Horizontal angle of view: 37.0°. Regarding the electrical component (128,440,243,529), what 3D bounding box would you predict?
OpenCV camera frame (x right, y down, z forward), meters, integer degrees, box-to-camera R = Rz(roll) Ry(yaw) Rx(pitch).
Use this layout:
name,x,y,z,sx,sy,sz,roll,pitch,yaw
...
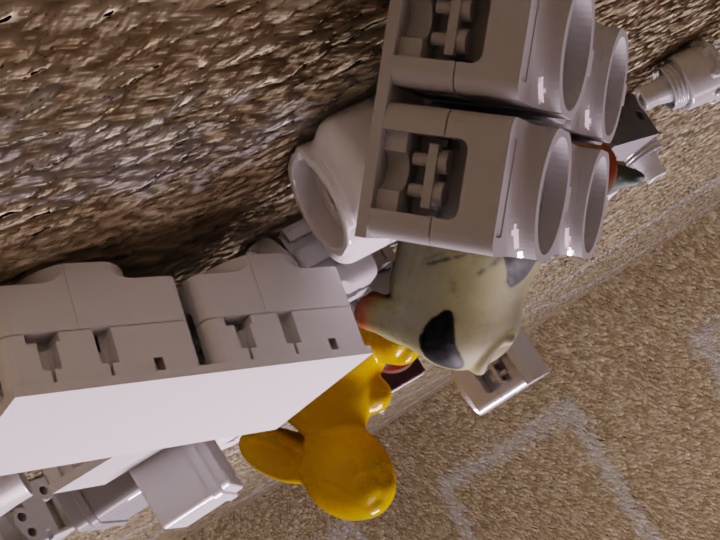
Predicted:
name,x,y,z,sx,sy,sz,roll,pitch,yaw
electrical component,-0.141,0.131,0.792,0.056,0.108,0.108,-32,170,-7

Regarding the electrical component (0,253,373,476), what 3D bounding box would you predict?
name,x,y,z,sx,sy,sz,roll,pitch,yaw
electrical component,-0.104,0.045,0.538,0.186,0.060,0.105,-4,154,-38

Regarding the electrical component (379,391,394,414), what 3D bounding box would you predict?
name,x,y,z,sx,sy,sz,roll,pitch,yaw
electrical component,-0.006,0.110,1.115,0.061,0.096,0.062,-20,164,-46

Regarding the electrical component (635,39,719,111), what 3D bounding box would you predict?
name,x,y,z,sx,sy,sz,roll,pitch,yaw
electrical component,0.233,-0.136,0.783,0.062,0.048,0.048,-24,169,-2

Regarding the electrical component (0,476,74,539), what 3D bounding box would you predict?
name,x,y,z,sx,sy,sz,roll,pitch,yaw
electrical component,-0.296,0.221,0.933,0.059,0.053,0.095,-37,168,29

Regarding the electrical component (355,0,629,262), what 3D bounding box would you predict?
name,x,y,z,sx,sy,sz,roll,pitch,yaw
electrical component,0.068,-0.061,0.460,0.060,0.105,0.186,10,-175,21

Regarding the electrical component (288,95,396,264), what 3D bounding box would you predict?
name,x,y,z,sx,sy,sz,roll,pitch,yaw
electrical component,0.004,-0.044,0.536,0.059,0.053,0.095,-28,169,-19

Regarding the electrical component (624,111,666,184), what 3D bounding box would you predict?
name,x,y,z,sx,sy,sz,roll,pitch,yaw
electrical component,0.225,-0.100,0.875,0.048,0.062,0.048,-30,170,-6

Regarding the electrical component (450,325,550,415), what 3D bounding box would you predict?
name,x,y,z,sx,sy,sz,roll,pitch,yaw
electrical component,0.092,0.045,0.937,0.062,0.150,0.089,-35,169,16

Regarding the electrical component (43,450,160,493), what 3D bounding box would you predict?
name,x,y,z,sx,sy,sz,roll,pitch,yaw
electrical component,-0.132,0.076,0.694,0.150,0.061,0.089,-32,170,2

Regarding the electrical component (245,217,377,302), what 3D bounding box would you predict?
name,x,y,z,sx,sy,sz,roll,pitch,yaw
electrical component,-0.031,0.000,0.635,0.057,0.058,0.078,-28,167,-27

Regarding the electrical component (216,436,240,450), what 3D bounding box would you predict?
name,x,y,z,sx,sy,sz,roll,pitch,yaw
electrical component,-0.138,0.139,0.994,0.059,0.053,0.095,-36,168,24

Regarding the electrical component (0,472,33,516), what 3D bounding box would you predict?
name,x,y,z,sx,sy,sz,roll,pitch,yaw
electrical component,-0.268,0.156,0.739,0.077,0.044,0.079,-29,170,-14

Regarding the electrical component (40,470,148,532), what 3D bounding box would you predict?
name,x,y,z,sx,sy,sz,roll,pitch,yaw
electrical component,-0.201,0.158,0.840,0.057,0.078,0.113,-33,170,-7

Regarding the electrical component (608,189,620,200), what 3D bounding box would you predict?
name,x,y,z,sx,sy,sz,roll,pitch,yaw
electrical component,0.170,-0.065,0.917,0.089,0.050,0.055,-28,169,-15

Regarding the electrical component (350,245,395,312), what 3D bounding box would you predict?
name,x,y,z,sx,sy,sz,roll,pitch,yaw
electrical component,0.000,0.000,0.729,0.048,0.055,0.066,-22,167,-39
